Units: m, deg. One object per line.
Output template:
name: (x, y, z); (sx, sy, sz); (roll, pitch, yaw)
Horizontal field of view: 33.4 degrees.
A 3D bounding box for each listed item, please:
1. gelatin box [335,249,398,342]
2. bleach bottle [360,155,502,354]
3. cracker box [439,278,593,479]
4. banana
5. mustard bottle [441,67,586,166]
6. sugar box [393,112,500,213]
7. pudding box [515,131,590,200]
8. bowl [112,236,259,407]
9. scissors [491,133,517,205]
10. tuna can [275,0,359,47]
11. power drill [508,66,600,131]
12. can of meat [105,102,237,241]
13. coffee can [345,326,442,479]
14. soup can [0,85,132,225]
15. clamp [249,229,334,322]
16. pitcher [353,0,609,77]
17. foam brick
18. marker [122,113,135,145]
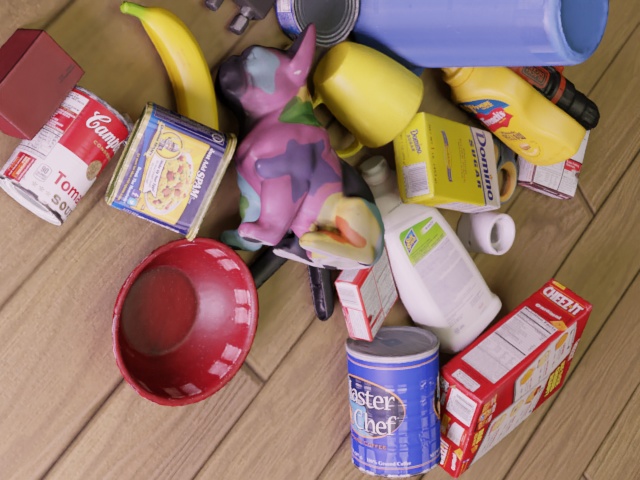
gelatin box: (0.051, 0.054, 1.157); (0.073, 0.030, 0.089); (-57, 144, -38)
bleach bottle: (0.115, 0.007, 1.203); (0.102, 0.068, 0.250); (-44, 122, -25)
cracker box: (0.220, 0.164, 1.278); (0.213, 0.072, 0.164); (-34, 148, -31)
banana: (-0.128, -0.132, 0.984); (0.069, 0.037, 0.198); (-27, 111, -28)
mustard bottle: (0.207, -0.157, 1.217); (0.191, 0.096, 0.058); (33, 76, -24)
sugar box: (0.142, -0.082, 1.174); (0.175, 0.048, 0.093); (2, 80, -55)
pudding box: (0.292, -0.115, 1.340); (0.089, 0.039, 0.113); (15, 86, -38)
bowl: (-0.137, 0.072, 1.008); (0.161, 0.055, 0.162); (-9, 105, -38)
scissors: (0.234, -0.129, 1.302); (0.096, 0.016, 0.201); (43, 72, -34)
tuna can: (-0.003, -0.238, 1.070); (0.085, 0.034, 0.086); (-9, 105, -38)
power drill: (0.286, -0.243, 1.274); (0.184, 0.057, 0.187); (28, 77, -24)
can of meat: (-0.133, -0.062, 0.945); (0.083, 0.057, 0.102); (22, 101, -17)
coffee can: (0.082, 0.177, 1.182); (0.102, 0.103, 0.140); (-14, 108, -37)
soup can: (-0.216, -0.072, 0.903); (0.068, 0.069, 0.102); (45, 70, -36)
clamp: (-0.007, 0.001, 1.113); (0.120, 0.039, 0.171); (31, 83, -41)
pitcher: (0.156, -0.244, 1.065); (0.149, 0.243, 0.145); (38, 71, -44)
foam brick: (-0.244, -0.128, 0.880); (0.053, 0.051, 0.078); (47, 69, -37)
marker: (-0.154, -0.065, 0.989); (0.020, 0.020, 0.121); (-47, 124, -23)
